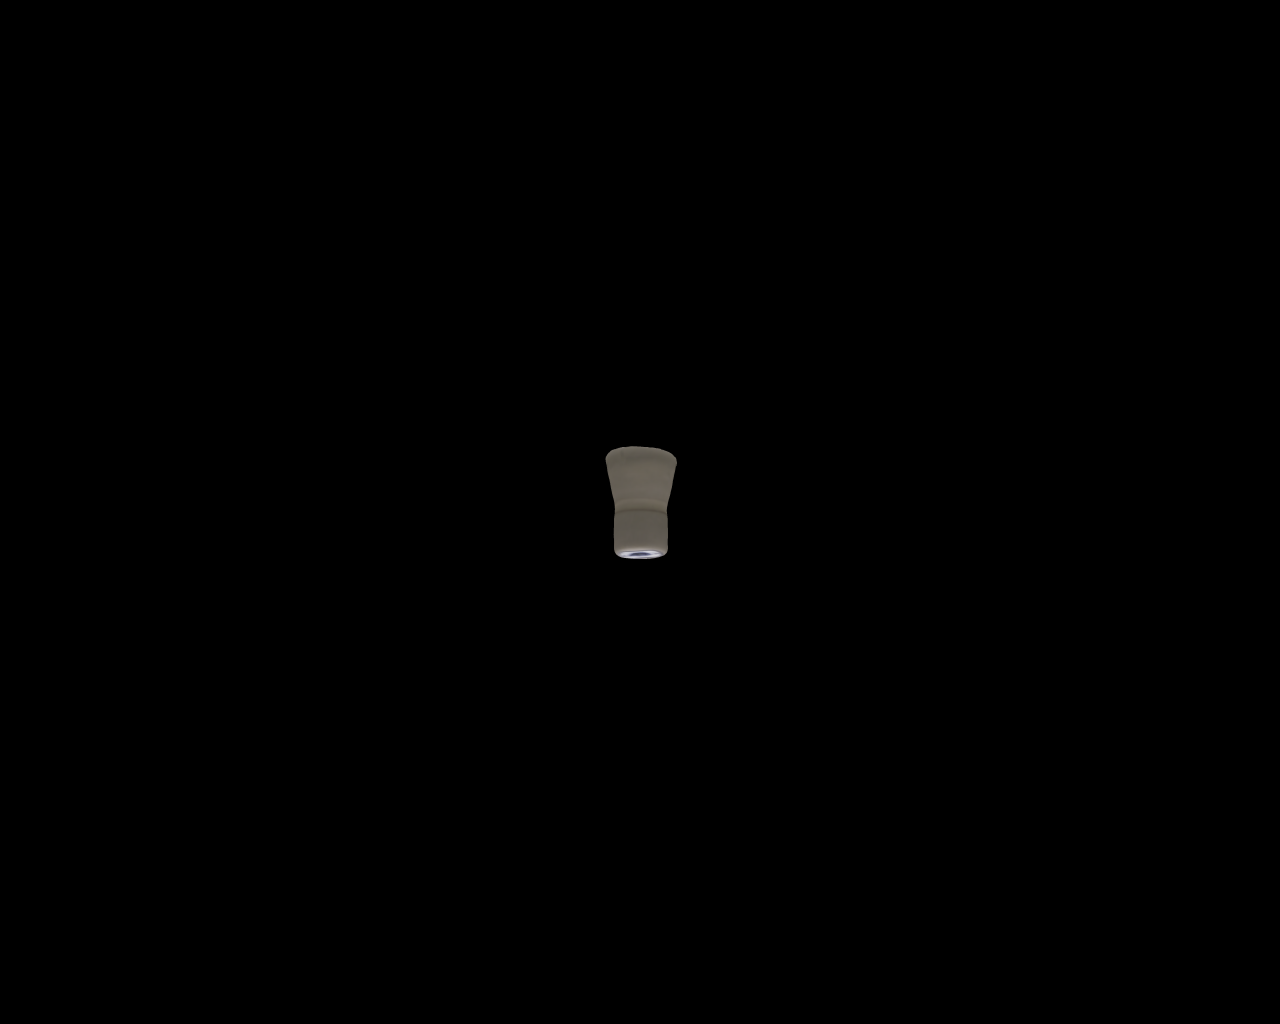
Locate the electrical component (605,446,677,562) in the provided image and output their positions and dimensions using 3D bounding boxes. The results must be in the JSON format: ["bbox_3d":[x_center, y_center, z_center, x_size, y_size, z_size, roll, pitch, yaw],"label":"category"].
[{"bbox_3d":[0.001,-0.003,0.650,0.044,0.065,0.044,0,-15,0],"label":"electrical component"}]
